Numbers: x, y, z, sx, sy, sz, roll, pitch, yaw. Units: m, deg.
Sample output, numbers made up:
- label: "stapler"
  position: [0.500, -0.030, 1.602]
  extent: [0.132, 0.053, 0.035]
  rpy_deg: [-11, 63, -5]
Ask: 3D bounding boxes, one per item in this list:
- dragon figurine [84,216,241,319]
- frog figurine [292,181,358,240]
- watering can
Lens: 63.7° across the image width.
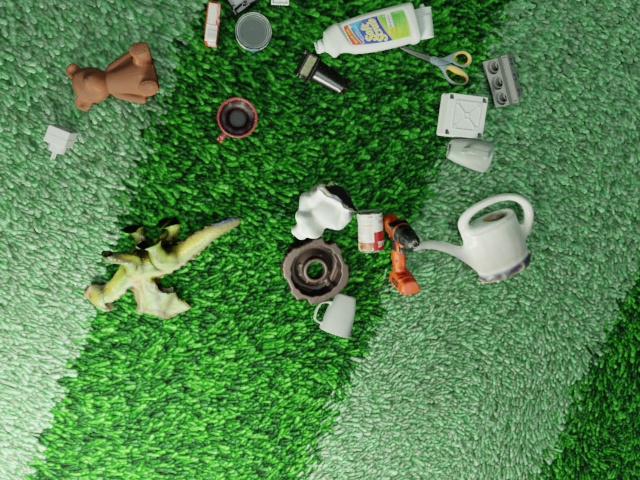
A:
- label: "dragon figurine"
  position: [-0.381, 0.082, 1.267]
  extent: [0.411, 0.124, 0.238]
  rpy_deg: [-9, 119, -6]
- label: "frog figurine"
  position: [0.004, -0.065, 1.298]
  extent: [0.136, 0.126, 0.157]
  rpy_deg: [26, 122, -25]
- label: "watering can"
  position: [0.425, 0.016, 1.370]
  extent: [0.348, 0.105, 0.222]
  rpy_deg: [-27, 104, -5]
